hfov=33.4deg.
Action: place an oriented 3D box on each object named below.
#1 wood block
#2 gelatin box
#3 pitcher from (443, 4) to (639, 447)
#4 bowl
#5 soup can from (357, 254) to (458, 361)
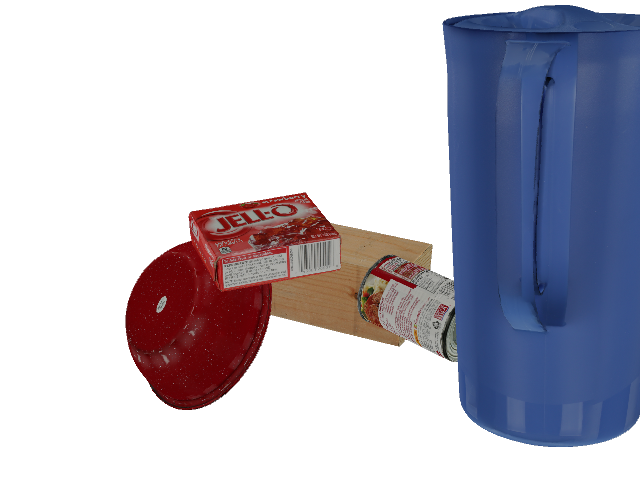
[{"bbox_3d":[0.008,0.038,1.175,0.206,0.091,0.090,13,25,21],"label":"wood block"},{"bbox_3d":[-0.039,-0.001,0.732,0.089,0.030,0.073,-10,29,-17],"label":"gelatin box"},{"bbox_3d":[0.131,-0.008,0.604,0.149,0.243,0.145,-8,17,-21],"label":"pitcher"},{"bbox_3d":[-0.118,0.061,0.919,0.162,0.162,0.055,0,-20,44],"label":"bowl"},{"bbox_3d":[0.094,0.061,0.968,0.102,0.068,0.068,24,15,38],"label":"soup can"}]
